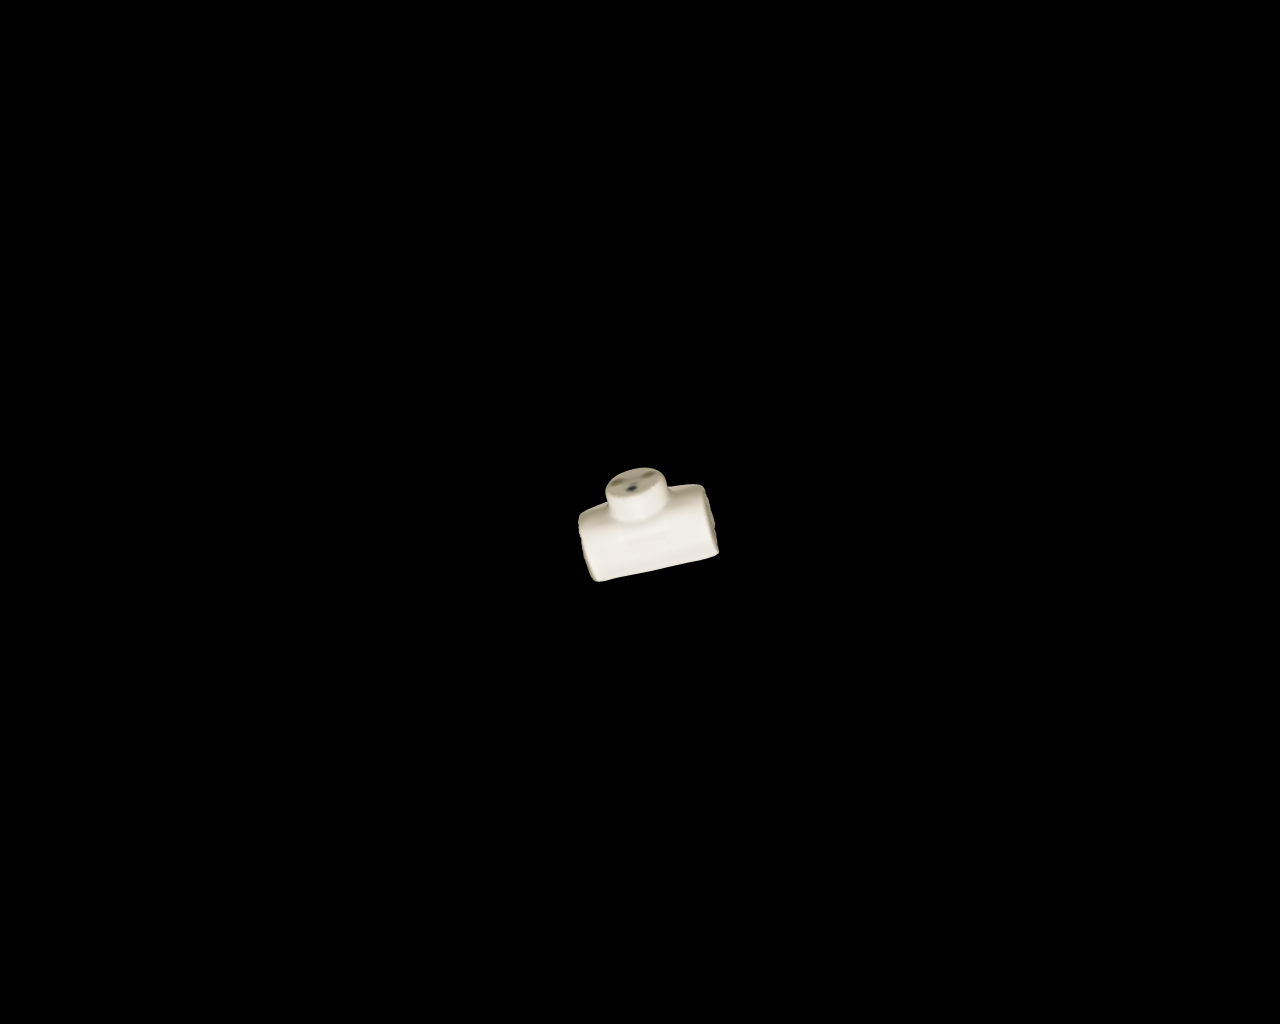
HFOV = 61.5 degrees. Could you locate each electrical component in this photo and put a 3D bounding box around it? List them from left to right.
[{"bbox_3d":[0.001,-0.003,0.650,0.077,0.079,0.043,-14,26,7],"label":"electrical component"}]
